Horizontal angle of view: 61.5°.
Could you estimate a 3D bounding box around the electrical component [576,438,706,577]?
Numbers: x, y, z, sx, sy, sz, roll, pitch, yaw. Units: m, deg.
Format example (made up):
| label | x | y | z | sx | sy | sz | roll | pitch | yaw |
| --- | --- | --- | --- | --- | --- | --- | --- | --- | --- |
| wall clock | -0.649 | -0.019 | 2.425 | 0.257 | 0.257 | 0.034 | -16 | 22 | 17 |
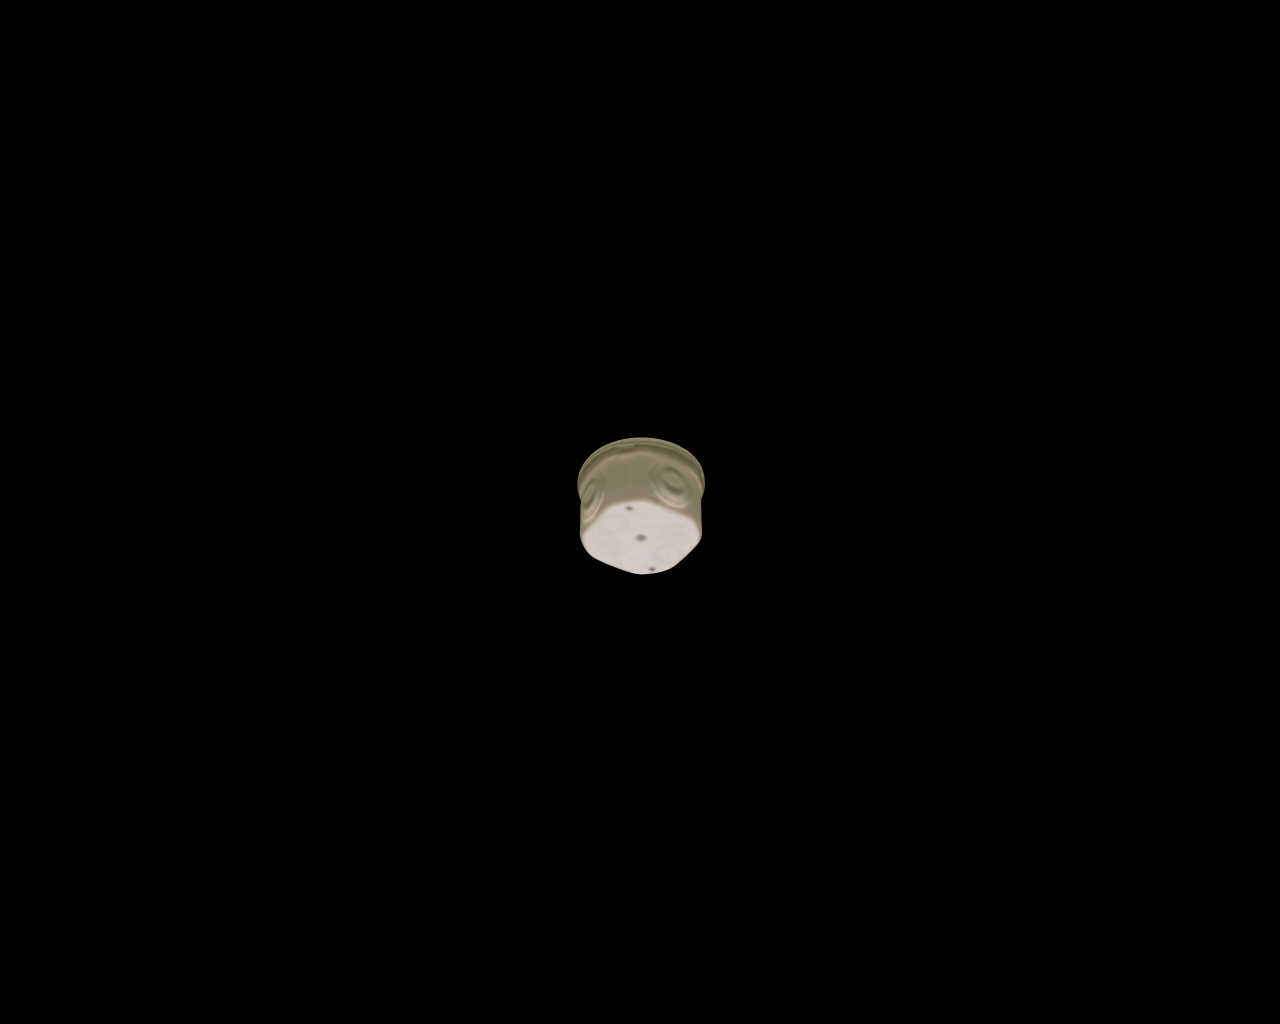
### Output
| label | x | y | z | sx | sy | sz | roll | pitch | yaw |
| --- | --- | --- | --- | --- | --- | --- | --- | --- | --- |
| electrical component | 0.001 | -0.003 | 0.650 | 0.080 | 0.051 | 0.080 | 0 | -40 | 0 |
